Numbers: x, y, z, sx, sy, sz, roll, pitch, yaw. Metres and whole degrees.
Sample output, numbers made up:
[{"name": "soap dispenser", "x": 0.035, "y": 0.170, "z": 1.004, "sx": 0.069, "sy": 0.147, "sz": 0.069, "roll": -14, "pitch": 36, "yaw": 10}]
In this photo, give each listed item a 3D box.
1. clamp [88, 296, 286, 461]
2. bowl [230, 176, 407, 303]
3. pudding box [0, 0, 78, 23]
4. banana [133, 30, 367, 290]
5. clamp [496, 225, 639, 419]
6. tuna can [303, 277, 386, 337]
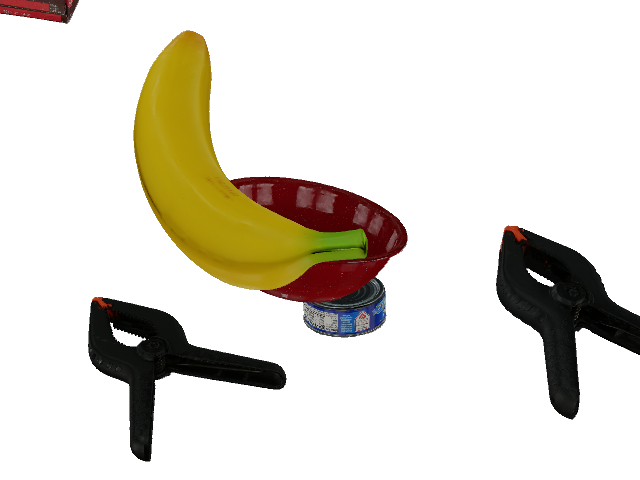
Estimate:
[{"name": "clamp", "x": -0.145, "y": 0.111, "z": 1.008, "sx": 0.164, "sy": 0.036, "sz": 0.210, "roll": -18, "pitch": 40, "yaw": -31}, {"name": "bowl", "x": -0.016, "y": 0.004, "z": 0.839, "sx": 0.162, "sy": 0.055, "sz": 0.162, "roll": 10, "pitch": 22, "yaw": -4}, {"name": "pudding box", "x": -0.240, "y": -0.225, "z": 0.880, "sx": 0.090, "sy": 0.039, "sz": 0.113, "roll": 8, "pitch": 37, "yaw": -5}, {"name": "banana", "x": -0.051, "y": -0.035, "z": 0.500, "sx": 0.069, "sy": 0.037, "sz": 0.198, "roll": -22, "pitch": 46, "yaw": -16}, {"name": "clamp", "x": 0.191, "y": 0.051, "z": 0.771, "sx": 0.120, "sy": 0.039, "sz": 0.171, "roll": -3, "pitch": 45, "yaw": -20}, {"name": "tuna can", "x": 0.025, "y": 0.064, "z": 1.093, "sx": 0.086, "sy": 0.034, "sz": 0.086, "roll": -2, "pitch": 25, "yaw": 1}]
